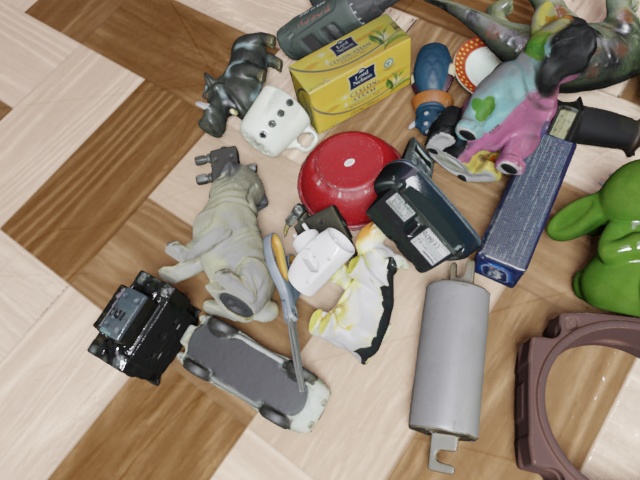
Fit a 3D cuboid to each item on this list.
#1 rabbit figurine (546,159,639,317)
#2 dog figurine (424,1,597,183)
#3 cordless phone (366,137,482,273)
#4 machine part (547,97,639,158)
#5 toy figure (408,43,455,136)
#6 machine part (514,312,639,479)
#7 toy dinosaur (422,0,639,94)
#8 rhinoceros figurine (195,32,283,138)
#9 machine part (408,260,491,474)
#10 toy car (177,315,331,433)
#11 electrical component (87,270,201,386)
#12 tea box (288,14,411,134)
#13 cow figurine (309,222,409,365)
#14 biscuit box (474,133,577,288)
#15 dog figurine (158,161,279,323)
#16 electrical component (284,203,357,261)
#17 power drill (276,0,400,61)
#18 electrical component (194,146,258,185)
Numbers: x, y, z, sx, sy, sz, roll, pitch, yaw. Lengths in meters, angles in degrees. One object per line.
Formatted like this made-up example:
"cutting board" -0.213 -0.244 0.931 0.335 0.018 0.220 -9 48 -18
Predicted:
"rabbit figurine" 0.357 -0.009 0.615 0.121 0.159 0.170 -2 97 -28
"dog figurine" 0.248 -0.188 0.684 0.108 0.191 0.219 37 83 -11
"cordless phone" 0.142 -0.057 0.703 0.089 0.184 0.146 -38 102 31
"machine part" 0.366 -0.147 0.724 0.139 0.084 0.039 7 34 2
"toy figure" 0.167 -0.215 0.788 0.058 0.064 0.154 16 68 -27
"machine part" 0.315 0.184 0.565 0.202 0.087 0.201 6 66 9
"toy dinosaur" 0.350 -0.266 0.741 0.405 0.131 0.192 -2 71 9
"rhinoceros figurine" -0.128 -0.244 0.835 0.112 0.073 0.190 14 68 13
"machine part" 0.149 0.136 0.616 0.079 0.079 0.243 8 68 12
"toy car" -0.084 0.160 0.651 0.202 0.056 0.073 25 78 19
"electrical component" -0.211 0.106 0.650 0.058 0.134 0.115 22 72 18
"tea box" 0.048 -0.244 0.797 0.170 0.098 0.068 -30 64 -4
"cow figurine" 0.062 0.063 0.663 0.098 0.068 0.167 32 72 -16
"biscuit box" 0.261 -0.041 0.691 0.063 0.059 0.202 24 70 17
"dog figurine" -0.096 -0.002 0.713 0.172 0.121 0.190 41 54 -11
"electrical component" -0.001 -0.004 0.705 0.078 0.045 0.102 -22 89 14
"power drill" 0.034 -0.394 0.846 0.232 0.086 0.207 -25 57 29
"electrical component" -0.141 -0.111 0.803 0.094 0.021 0.063 -11 64 3
